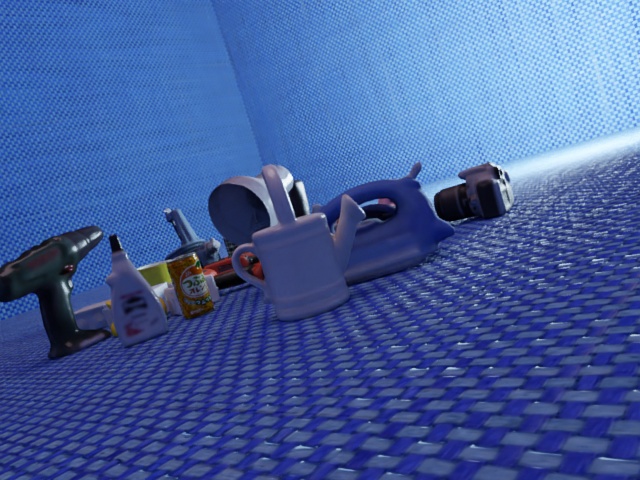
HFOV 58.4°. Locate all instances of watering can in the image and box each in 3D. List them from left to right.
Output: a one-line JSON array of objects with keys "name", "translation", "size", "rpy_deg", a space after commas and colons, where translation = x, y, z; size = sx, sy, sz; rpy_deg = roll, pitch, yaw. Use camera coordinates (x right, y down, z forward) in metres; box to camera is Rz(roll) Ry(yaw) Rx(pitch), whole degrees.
[{"name": "watering can", "translation": [-0.028, -0.006, 0.738], "size": [0.173, 0.194, 0.100], "rpy_deg": [-19, 6, -25]}]

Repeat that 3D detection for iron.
[{"name": "iron", "translation": [0.060, -0.016, 0.860], "size": [0.258, 0.141, 0.118], "rpy_deg": [-17, 5, 2]}]

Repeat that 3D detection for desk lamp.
[{"name": "desk lamp", "translation": [-0.085, -0.024, 1.028], "size": [0.117, 0.213, 0.204], "rpy_deg": [-14, 6, 31]}]

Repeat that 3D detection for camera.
[{"name": "camera", "translation": [0.300, -0.093, 1.131], "size": [0.136, 0.101, 0.143], "rpy_deg": [-14, 6, 29]}]

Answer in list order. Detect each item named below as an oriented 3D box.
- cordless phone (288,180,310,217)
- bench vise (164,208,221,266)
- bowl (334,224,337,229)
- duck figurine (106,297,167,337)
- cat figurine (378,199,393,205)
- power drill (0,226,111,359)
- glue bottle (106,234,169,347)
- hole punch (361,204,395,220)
[{"name": "cordless phone", "translation": [-0.062, -0.047, 1.379], "size": [0.094, 0.185, 0.148], "rpy_deg": [-14, 6, 31]}, {"name": "bench vise", "translation": [-0.344, 0.005, 1.562], "size": [0.207, 0.220, 0.122], "rpy_deg": [-15, 6, 25]}, {"name": "bowl", "translation": [0.011, 0.004, 1.195], "size": [0.167, 0.075, 0.167], "rpy_deg": [-17, 5, 2]}, {"name": "duck figurine", "translation": [-0.338, 0.119, 1.045], "size": [0.105, 0.086, 0.077], "rpy_deg": [-19, 5, -16]}, {"name": "cat figurine", "translation": [0.144, -0.067, 1.285], "size": [0.127, 0.118, 0.067], "rpy_deg": [-17, 5, 6]}, {"name": "power drill", "translation": [-0.459, 0.094, 1.030], "size": [0.075, 0.208, 0.230], "rpy_deg": [-14, 6, 31]}, {"name": "glue bottle", "translation": [-0.298, 0.075, 0.895], "size": [0.078, 0.173, 0.037], "rpy_deg": [-19, 6, -22]}, {"name": "hole punch", "translation": [0.132, -0.034, 1.103], "size": [0.101, 0.091, 0.108], "rpy_deg": [-20, 6, -33]}]
